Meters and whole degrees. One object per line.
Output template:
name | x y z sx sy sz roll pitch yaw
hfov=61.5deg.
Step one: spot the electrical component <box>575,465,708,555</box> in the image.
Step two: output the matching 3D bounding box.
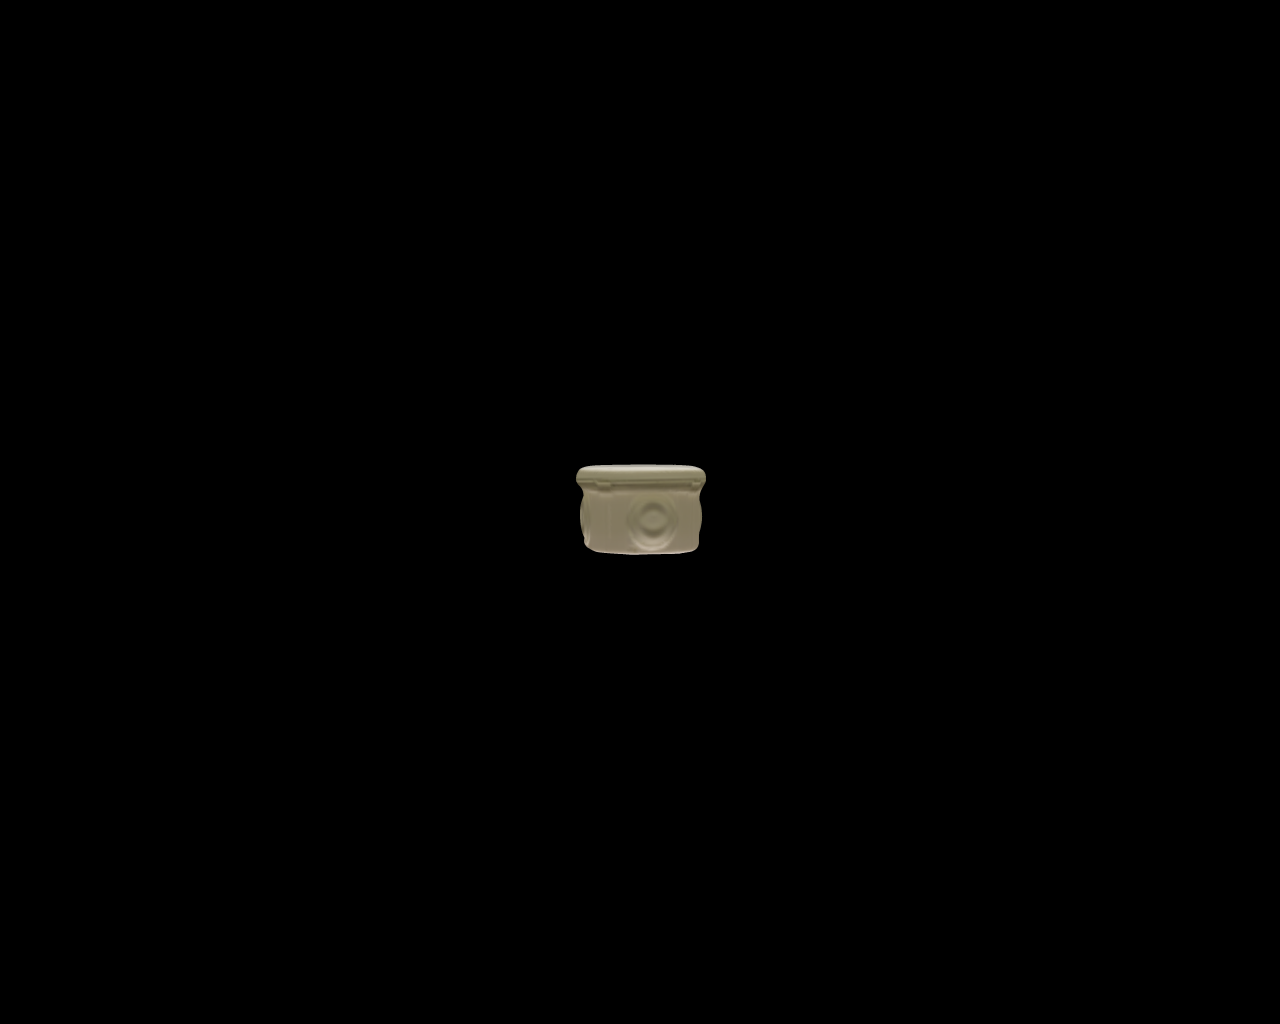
electrical component | 0.001 -0.003 0.650 0.080 0.051 0.080 0 4 0
